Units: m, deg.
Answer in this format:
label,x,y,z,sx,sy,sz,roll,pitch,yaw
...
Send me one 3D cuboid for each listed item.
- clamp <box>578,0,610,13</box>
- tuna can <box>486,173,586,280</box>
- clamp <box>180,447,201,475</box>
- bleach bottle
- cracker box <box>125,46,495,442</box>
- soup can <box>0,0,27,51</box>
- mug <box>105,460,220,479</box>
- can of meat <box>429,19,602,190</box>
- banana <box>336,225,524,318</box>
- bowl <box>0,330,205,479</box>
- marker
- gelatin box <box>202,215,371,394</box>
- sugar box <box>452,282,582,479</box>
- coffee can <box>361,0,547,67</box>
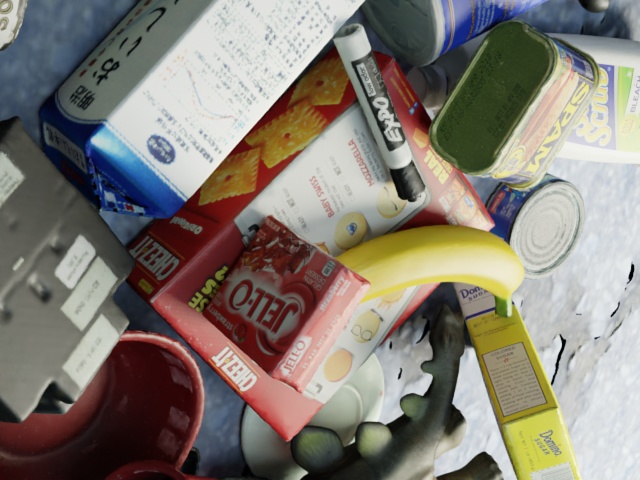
label,x,y,z,sx,sy,sz,roll,pitch,yaw
clamp,0.192,-0.248,0.760,0.171,0.039,0.120,32,84,-35
tuna can,0.171,-0.012,0.852,0.086,0.034,0.086,-15,118,-30
clamp,-0.107,0.268,0.714,0.210,0.165,0.036,-51,147,10
bleach bottle,0.170,-0.102,0.795,0.250,0.068,0.103,-3,114,-32
cracker box,-0.005,0.001,0.709,0.213,0.072,0.164,-45,128,-9
soup can,-0.201,-0.129,0.514,0.102,0.069,0.068,2,109,-37
mug,-0.096,0.192,0.660,0.117,0.093,0.081,-33,152,16
can of meat,0.124,-0.086,0.681,0.083,0.057,0.102,3,122,-59
banana,0.071,0.022,0.698,0.197,0.037,0.070,4,108,-36
bowl,-0.152,0.112,0.653,0.161,0.055,0.162,-25,133,-31
marker,0.038,-0.074,0.648,0.020,0.020,0.121,-36,121,-18
gelatin box,-0.021,0.034,0.608,0.030,0.089,0.073,34,90,-37
sugar box,0.143,0.100,0.792,0.048,0.176,0.093,-18,125,8
coffee can,0.100,-0.185,0.670,0.140,0.103,0.103,-29,124,-14
